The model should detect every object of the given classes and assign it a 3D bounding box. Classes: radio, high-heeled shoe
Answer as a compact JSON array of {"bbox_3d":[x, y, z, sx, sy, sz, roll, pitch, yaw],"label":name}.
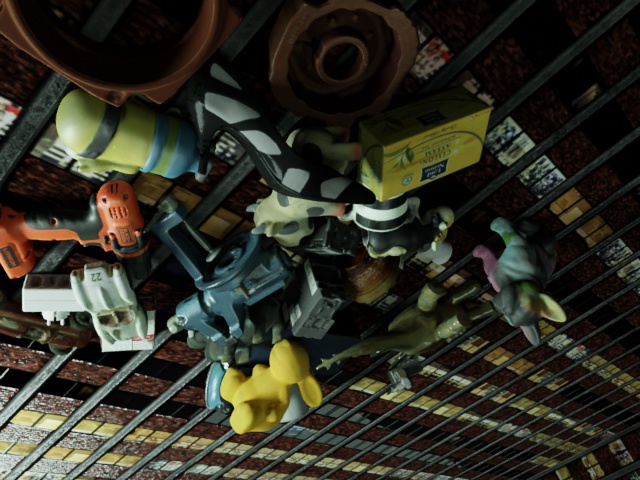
[{"bbox_3d":[-0.041,0.190,1.034,0.229,0.073,0.131,13,129,-33],"label":"radio"},{"bbox_3d":[-0.039,-0.127,0.644,0.249,0.086,0.145,11,93,-14],"label":"high-heeled shoe"}]

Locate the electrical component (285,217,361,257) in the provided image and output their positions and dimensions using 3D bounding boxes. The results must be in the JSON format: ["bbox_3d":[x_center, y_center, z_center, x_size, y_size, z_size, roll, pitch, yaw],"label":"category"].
[{"bbox_3d":[-0.002,-0.003,0.850,0.074,0.047,0.119,19,168,-37],"label":"electrical component"}]

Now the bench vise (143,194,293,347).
[{"bbox_3d":[-0.171,0.039,0.798,0.224,0.129,0.240,-26,118,21],"label":"bench vise"}]

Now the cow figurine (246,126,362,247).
[{"bbox_3d":[-0.029,-0.068,0.751,0.127,0.086,0.194,2,132,-19],"label":"cow figurine"}]

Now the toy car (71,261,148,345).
[{"bbox_3d":[-0.300,0.094,0.781,0.073,0.056,0.201,-9,147,-11],"label":"toy car"}]

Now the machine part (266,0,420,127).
[{"bbox_3d":[0.023,-0.218,0.631,0.179,0.056,0.179,-9,139,-8],"label":"machine part"}]

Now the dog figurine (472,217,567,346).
[{"bbox_3d":[0.372,0.074,0.949,0.191,0.219,0.108,6,136,-24],"label":"dog figurine"}]

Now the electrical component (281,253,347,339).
[{"bbox_3d":[-0.015,0.098,0.911,0.058,0.115,0.134,14,130,-26],"label":"electrical component"}]

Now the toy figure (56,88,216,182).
[{"bbox_3d":[-0.210,-0.123,0.631,0.180,0.082,0.089,12,133,-27],"label":"toy figure"}]

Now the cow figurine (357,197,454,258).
[{"bbox_3d":[0.147,-0.016,0.860,0.167,0.098,0.068,-5,134,-11],"label":"cow figurine"}]

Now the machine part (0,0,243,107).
[{"bbox_3d":[-0.189,-0.241,0.507,0.201,0.087,0.201,-37,134,21],"label":"machine part"}]

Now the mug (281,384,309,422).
[{"bbox_3d":[-0.073,0.314,1.140,0.081,0.109,0.107,-13,95,0],"label":"mug"}]

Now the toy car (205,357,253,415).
[{"bbox_3d":[-0.155,0.277,1.064,0.161,0.103,0.109,6,91,-27],"label":"toy car"}]

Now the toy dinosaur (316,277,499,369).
[{"bbox_3d":[0.193,0.170,1.029,0.471,0.105,0.198,1,141,-44],"label":"toy dinosaur"}]

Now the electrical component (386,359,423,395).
[{"bbox_3d":[0.164,0.270,1.055,0.078,0.045,0.102,-18,163,-13],"label":"electrical component"}]

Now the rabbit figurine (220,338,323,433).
[{"bbox_3d":[-0.071,0.254,0.954,0.162,0.122,0.173,22,107,-28],"label":"rabbit figurine"}]

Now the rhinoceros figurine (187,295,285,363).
[{"bbox_3d":[-0.150,0.153,0.921,0.190,0.112,0.073,-27,160,26],"label":"rhinoceros figurine"}]

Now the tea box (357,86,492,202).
[{"bbox_3d":[0.138,-0.132,0.729,0.170,0.068,0.098,-24,141,-16],"label":"tea box"}]

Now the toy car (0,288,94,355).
[{"bbox_3d":[-0.455,0.131,0.836,0.089,0.053,0.202,-39,136,26],"label":"toy car"}]
